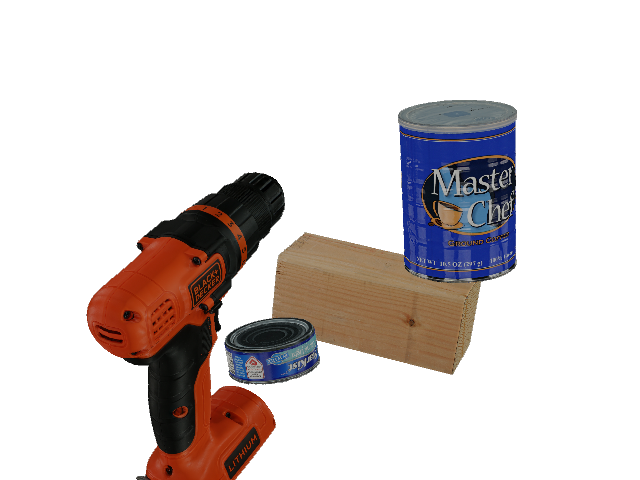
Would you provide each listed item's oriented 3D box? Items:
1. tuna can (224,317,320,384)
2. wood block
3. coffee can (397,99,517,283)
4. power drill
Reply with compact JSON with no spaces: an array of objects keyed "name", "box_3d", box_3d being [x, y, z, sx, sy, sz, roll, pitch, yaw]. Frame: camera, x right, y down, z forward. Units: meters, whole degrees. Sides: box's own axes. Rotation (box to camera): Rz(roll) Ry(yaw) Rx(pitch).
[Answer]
[{"name":"tuna can","box_3d":[-0.045,0.100,0.985,0.086,0.034,0.086,-8,15,2]},{"name":"wood block","box_3d":[0.060,0.066,1.161,0.206,0.091,0.090,13,22,17]},{"name":"coffee can","box_3d":[0.122,-0.046,0.947,0.103,0.140,0.103,-3,19,1]},{"name":"power drill","box_3d":[-0.074,0.065,0.708,0.057,0.188,0.184,13,35,28]}]
